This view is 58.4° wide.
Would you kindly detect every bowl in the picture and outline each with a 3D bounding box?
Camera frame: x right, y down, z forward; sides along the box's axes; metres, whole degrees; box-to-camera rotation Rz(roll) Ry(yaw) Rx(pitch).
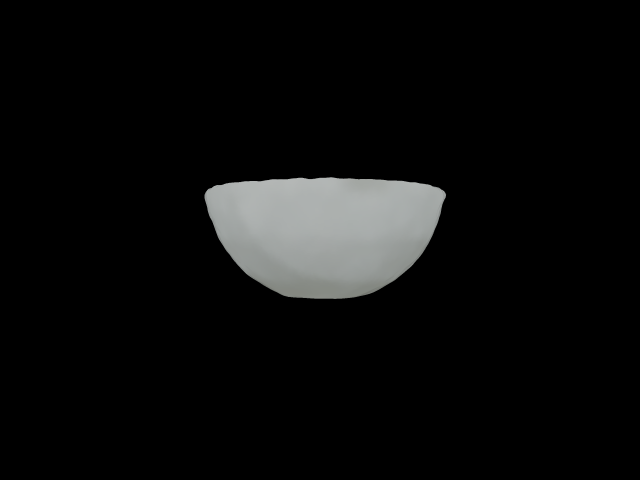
[{"bbox_3d":[0.004,0.001,0.400,0.167,0.075,0.167,0,0,0],"label":"bowl"}]
